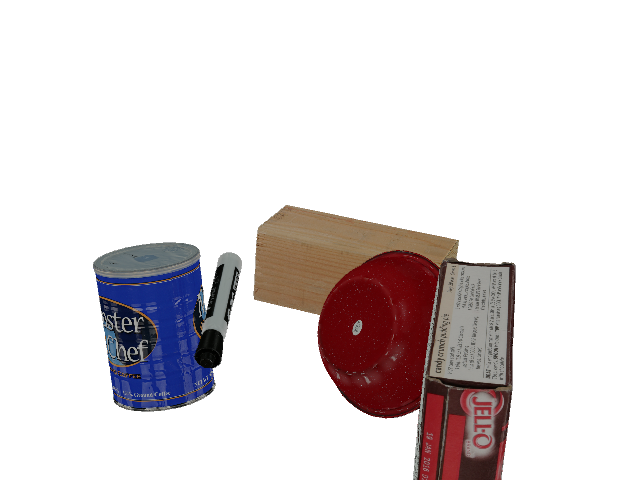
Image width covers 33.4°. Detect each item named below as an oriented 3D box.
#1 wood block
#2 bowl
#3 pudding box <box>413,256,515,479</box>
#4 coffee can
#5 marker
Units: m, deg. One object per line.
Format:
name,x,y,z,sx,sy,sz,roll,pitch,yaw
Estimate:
wood block,0.038,0.033,1.187,0.206,0.091,0.090,12,24,17
bowl,0.050,0.084,1.000,0.162,0.162,0.055,0,-11,42
pudding box,0.064,0.071,0.471,0.039,0.090,0.113,6,26,6
coffee can,-0.161,0.082,1.044,0.103,0.140,0.103,-5,14,1
marker,-0.074,0.050,0.775,0.020,0.020,0.121,0,34,5
